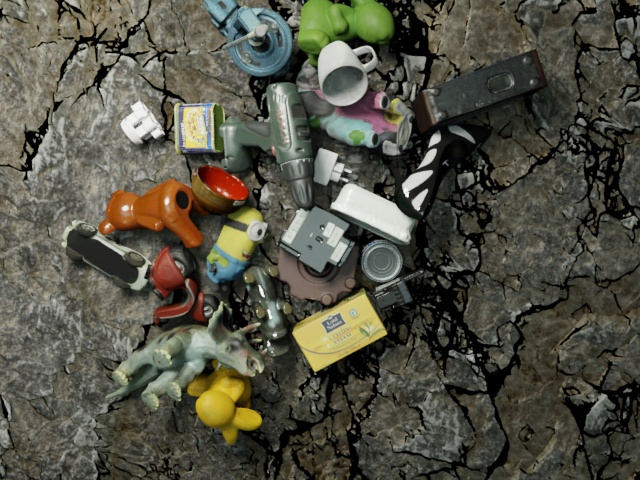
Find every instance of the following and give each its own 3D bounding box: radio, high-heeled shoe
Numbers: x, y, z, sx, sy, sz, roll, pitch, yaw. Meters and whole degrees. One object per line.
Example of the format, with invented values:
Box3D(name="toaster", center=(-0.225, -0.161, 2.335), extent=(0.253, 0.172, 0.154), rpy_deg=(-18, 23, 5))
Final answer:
Box3D(name="radio", center=(0.295, -0.273, 1.006), extent=(0.230, 0.131, 0.073), rpy_deg=(-20, 93, 4))
Box3D(name="high-heeled shoe", center=(0.243, -0.130, 1.005), extent=(0.249, 0.086, 0.145), rpy_deg=(-24, 56, -7))

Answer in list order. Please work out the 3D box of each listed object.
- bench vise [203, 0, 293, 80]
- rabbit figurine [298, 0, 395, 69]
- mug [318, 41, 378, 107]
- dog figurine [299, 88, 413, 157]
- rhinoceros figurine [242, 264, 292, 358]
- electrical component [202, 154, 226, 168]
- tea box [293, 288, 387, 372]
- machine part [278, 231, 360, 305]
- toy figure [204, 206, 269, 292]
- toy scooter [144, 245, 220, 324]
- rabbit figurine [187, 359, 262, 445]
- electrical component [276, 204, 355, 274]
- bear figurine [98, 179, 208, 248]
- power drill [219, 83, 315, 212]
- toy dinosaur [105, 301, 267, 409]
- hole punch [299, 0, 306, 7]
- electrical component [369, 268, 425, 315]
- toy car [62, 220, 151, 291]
Box3D(name="bench vise", center=(-0.132, -0.387, 0.969), extent=(0.129, 0.241, 0.223), rpy_deg=(-35, 110, 2))
Box3D(name="rabbit figurine", center=(0.060, -0.405, 1.013), extent=(0.170, 0.121, 0.159), rpy_deg=(3, 75, 17))
Box3D(name="mug", center=(0.044, -0.304, 0.934), extent=(0.109, 0.107, 0.080), rpy_deg=(-31, 137, 19))
Box3D(name="dog figurine", center=(0.047, -0.235, 1.042), extent=(0.219, 0.191, 0.108), rpy_deg=(18, 97, 34))
Box3D(name="rhinoceros figurine", center=(-0.109, 0.142, 1.083), extent=(0.073, 0.112, 0.190), rpy_deg=(-15, 82, -26))
Box3D(name="electrical component", center=(-0.219, -0.129, 1.099), extent=(0.063, 0.021, 0.094), rpy_deg=(-37, 95, 6))
Box3D(name="tea box", center=(0.041, 0.182, 1.099), extent=(0.170, 0.068, 0.098), rpy_deg=(-30, 95, 6))
Box3D(name="machine part", center=(-0.002, 0.044, 1.092), extent=(0.179, 0.056, 0.179), rpy_deg=(0, 95, 3))
Box3D(name="toy figure", center=(-0.176, 0.016, 1.085), extent=(0.089, 0.082, 0.180), rpy_deg=(34, 99, -3))
Box3D(name="toy scooter", center=(-0.300, 0.105, 1.097), extent=(0.135, 0.075, 0.183), rpy_deg=(-25, 110, 3))
Box3D(name="rabbit figurine", center=(-0.199, 0.328, 1.074), extent=(0.122, 0.173, 0.162), rpy_deg=(-32, 90, 1))
Box3D(name="electrical component", center=(-0.002, -0.003, 1.033), extent=(0.134, 0.058, 0.115), rpy_deg=(32, 96, 1))
Box3D(name="bear figurine", center=(-0.335, -0.047, 1.079), extent=(0.196, 0.120, 0.131), rpy_deg=(-13, 141, 29))
Box3D(name="power drill", center=(-0.099, -0.166, 1.006), extent=(0.086, 0.207, 0.231), rpy_deg=(-11, 100, -42))
Box3D(name="toy dinosaur", center=(-0.281, 0.227, 1.074), extent=(0.405, 0.192, 0.131), rpy_deg=(-18, 104, 40))
Box3D(name="hole punch", center=(-0.015, -0.532, 1.015), extent=(0.116, 0.092, 0.142), rpy_deg=(-14, 99, 8))
Box3D(name="electrical component", center=(0.160, 0.101, 1.083), extent=(0.119, 0.075, 0.047), rpy_deg=(-24, 94, 2))
Box3D(name="toy car", center=(-0.440, 0.033, 1.111), extent=(0.202, 0.056, 0.073), rpy_deg=(31, 103, 0))
